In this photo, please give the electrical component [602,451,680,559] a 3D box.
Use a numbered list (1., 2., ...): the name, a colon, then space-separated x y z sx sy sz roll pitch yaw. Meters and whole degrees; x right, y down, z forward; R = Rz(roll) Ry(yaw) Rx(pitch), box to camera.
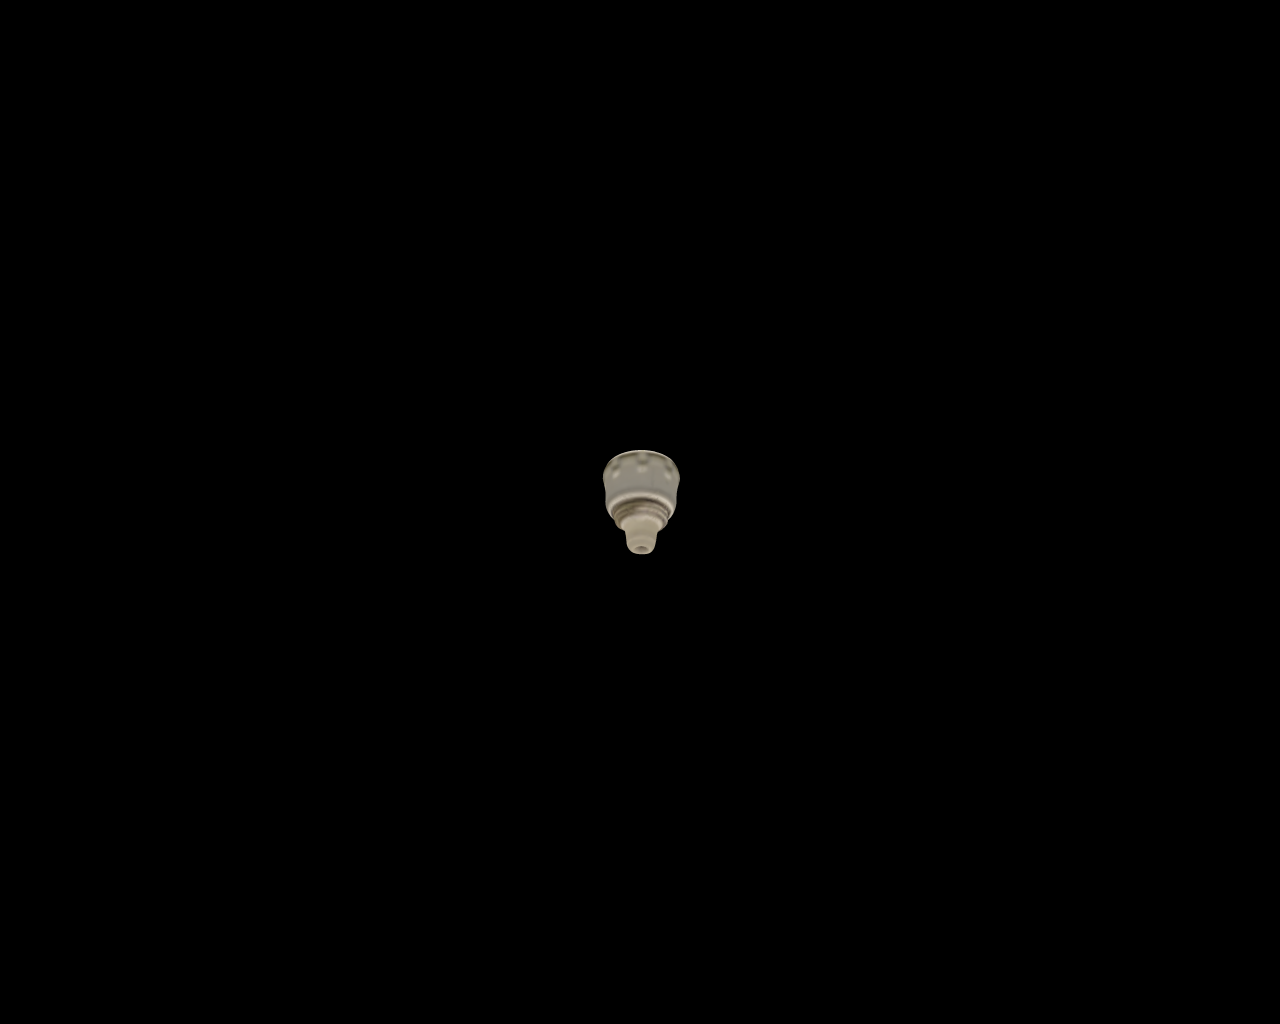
1. electrical component: 0.001 -0.003 0.650 0.048 0.062 0.048 0 -32 0
